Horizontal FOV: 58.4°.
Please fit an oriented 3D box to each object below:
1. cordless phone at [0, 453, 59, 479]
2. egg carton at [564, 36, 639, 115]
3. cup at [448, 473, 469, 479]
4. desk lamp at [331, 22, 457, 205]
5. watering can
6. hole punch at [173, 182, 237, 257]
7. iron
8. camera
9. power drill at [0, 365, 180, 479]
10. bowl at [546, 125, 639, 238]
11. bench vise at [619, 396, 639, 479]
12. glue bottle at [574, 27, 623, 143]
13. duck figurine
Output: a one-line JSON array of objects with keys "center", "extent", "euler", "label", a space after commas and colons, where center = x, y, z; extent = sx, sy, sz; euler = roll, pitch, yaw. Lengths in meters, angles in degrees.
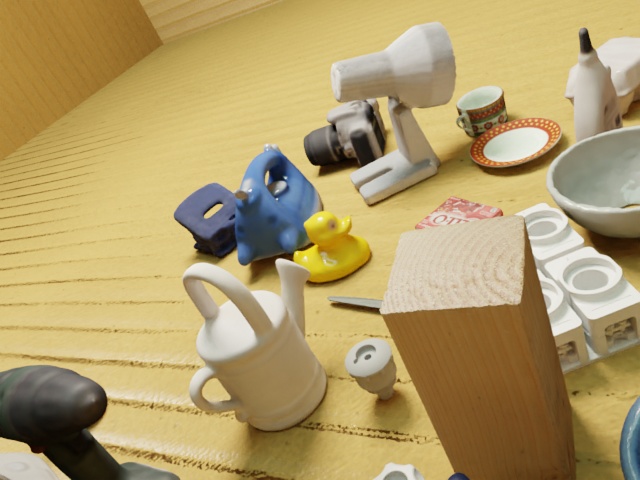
[{"center": [-0.360, 0.241, 0.595], "extent": [0.147, 0.185, 0.094], "euler": [11, 47, 46], "label": "cordless phone"}, {"center": [0.438, -0.243, 0.838], "extent": [0.150, 0.069, 0.107], "euler": [-37, 32, -17], "label": "egg carton"}, {"center": [0.117, 0.216, 0.361], "extent": [0.091, 0.095, 0.117], "euler": [-27, 31, 0], "label": "cup"}, {"center": [0.116, -0.196, 0.868], "extent": [0.203, 0.214, 0.117], "euler": [-27, 31, -1], "label": "desk lamp"}, {"center": [-0.072, 0.093, 0.593], "extent": [0.100, 0.194, 0.173], "euler": [-9, 35, 27], "label": "watering can"}, {"center": [-0.174, -0.039, 0.970], "extent": [0.100, 0.091, 0.109], "euler": [12, 48, 46], "label": "hole punch"}, {"center": [-0.073, -0.079, 0.905], "extent": [0.118, 0.142, 0.258], "euler": [-15, 33, 19], "label": "iron"}, {"center": [0.041, -0.196, 1.037], "extent": [0.136, 0.101, 0.143], "euler": [-14, 33, 20], "label": "camera"}, {"center": [-0.228, 0.195, 0.543], "extent": [0.228, 0.209, 0.076], "euler": [-3, 38, 34], "label": "power drill"}, {"center": [0.338, -0.053, 0.621], "extent": [0.167, 0.075, 0.167], "euler": [-19, 31, 12], "label": "bowl"}, {"center": [0.260, 0.089, 0.322], "extent": [0.207, 0.220, 0.121], "euler": [-30, 31, -6], "label": "bench vise"}, {"center": [0.343, -0.183, 0.717], "extent": [0.037, 0.173, 0.078], "euler": [11, 47, 46], "label": "glue bottle"}, {"center": [0.007, 0.003, 0.776], "extent": [0.104, 0.086, 0.077], "euler": [-21, 31, 10], "label": "duck figurine"}]
